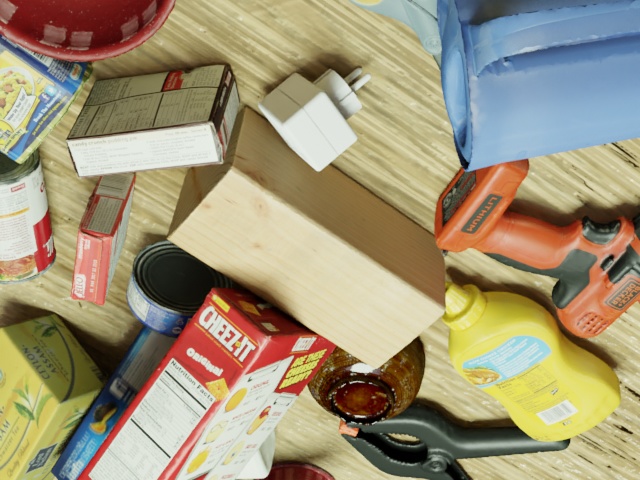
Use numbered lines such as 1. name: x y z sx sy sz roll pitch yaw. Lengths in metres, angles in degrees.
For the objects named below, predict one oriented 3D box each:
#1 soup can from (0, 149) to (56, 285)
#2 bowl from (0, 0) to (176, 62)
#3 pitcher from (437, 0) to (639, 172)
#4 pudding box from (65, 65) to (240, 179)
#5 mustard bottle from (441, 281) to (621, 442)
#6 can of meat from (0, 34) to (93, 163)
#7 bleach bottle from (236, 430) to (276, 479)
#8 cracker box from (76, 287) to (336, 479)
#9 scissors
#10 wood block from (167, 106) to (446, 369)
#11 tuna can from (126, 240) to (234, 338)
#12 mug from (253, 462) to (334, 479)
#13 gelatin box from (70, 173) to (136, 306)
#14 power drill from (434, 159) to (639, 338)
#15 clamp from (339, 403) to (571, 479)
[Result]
1. soup can: -0.255 -0.024 0.869 0.068 0.068 0.102 4 128 3
2. bowl: -0.169 -0.204 0.723 0.162 0.055 0.162 3 129 4
3. pitcher: 0.199 -0.126 0.682 0.243 0.149 0.145 -8 132 2
4. pudding box: -0.122 -0.088 0.789 0.113 0.090 0.039 -7 127 11
5. mustard bottle: 0.168 0.098 0.926 0.096 0.058 0.191 -32 119 33
6. can of meat: -0.232 -0.117 0.800 0.083 0.057 0.102 36 124 -23
7. bleach bottle: -0.175 0.187 1.033 0.251 0.068 0.102 -4 125 13
8. cracker box: -0.092 0.141 0.878 0.072 0.164 0.214 39 100 19
9. scissors: 0.062 -0.150 0.769 0.096 0.016 0.202 -1 133 15
10. wood block: -0.006 0.002 0.848 0.206 0.090 0.090 33 124 -19
11. tuna can: -0.118 0.041 0.894 0.086 0.086 0.034 17 130 -8
12. mug: -0.038 0.291 1.087 0.117 0.081 0.093 -28 121 25
13. gelatin box: -0.176 -0.004 0.862 0.030 0.089 0.073 13 129 -5
14. power drill: 0.199 -0.014 0.834 0.187 0.057 0.185 25 127 -14
15. clamp: 0.115 0.212 1.037 0.210 0.036 0.165 15 130 -4
